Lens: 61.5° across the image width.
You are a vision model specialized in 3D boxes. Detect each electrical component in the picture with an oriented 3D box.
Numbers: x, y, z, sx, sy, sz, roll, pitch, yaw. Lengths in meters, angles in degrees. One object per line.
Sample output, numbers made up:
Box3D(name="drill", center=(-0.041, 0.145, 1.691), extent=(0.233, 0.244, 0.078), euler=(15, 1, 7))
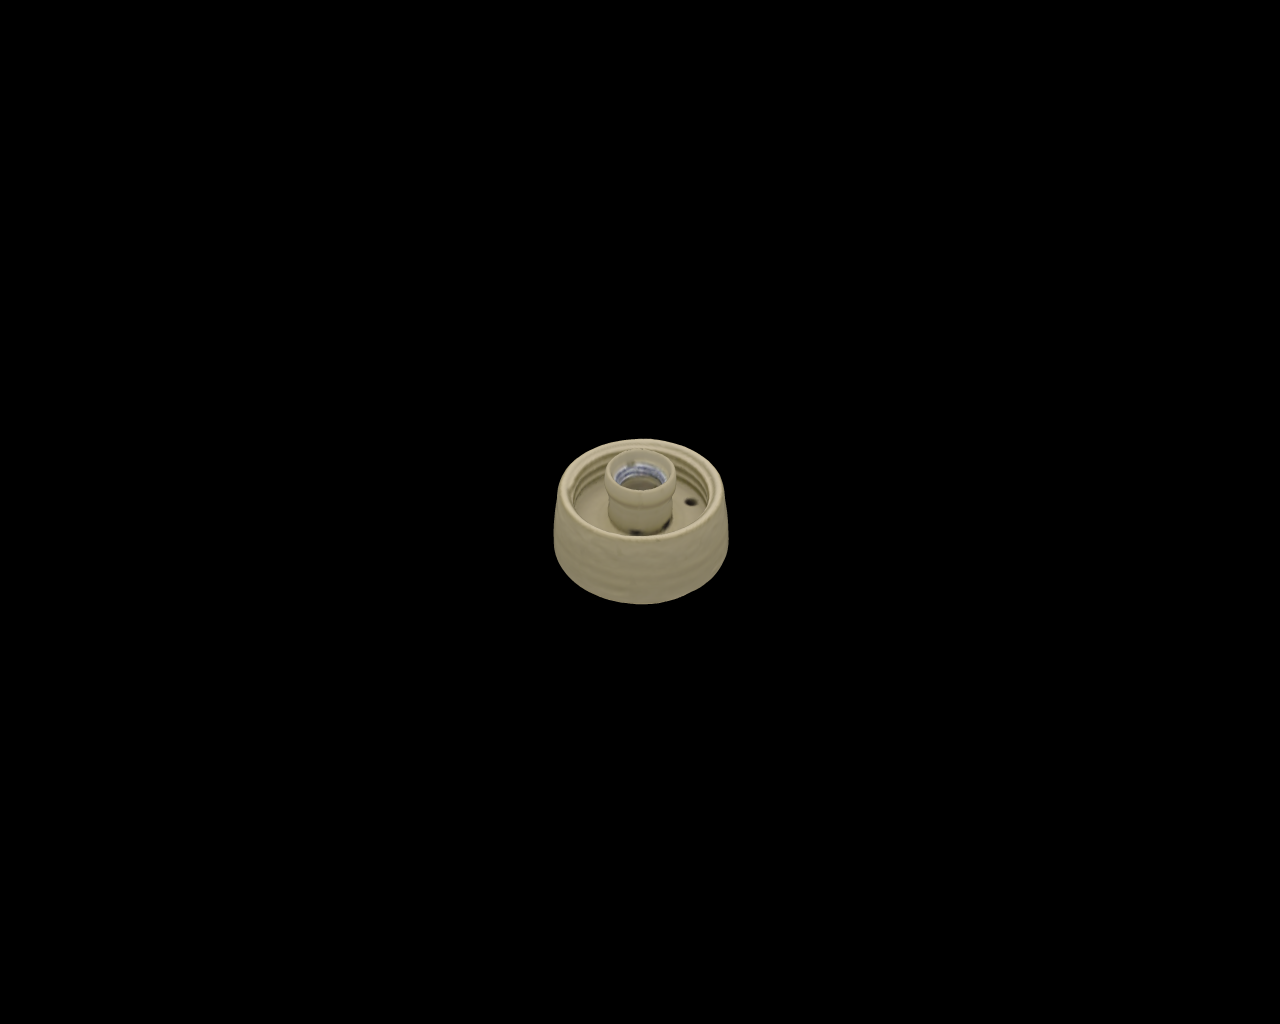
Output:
Box3D(name="electrical component", center=(0.001, -0.003, 0.650), extent=(0.108, 0.060, 0.108), euler=(0, 40, 0))
